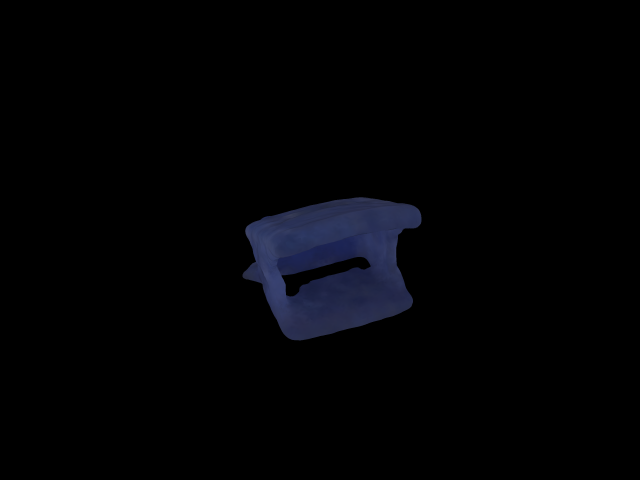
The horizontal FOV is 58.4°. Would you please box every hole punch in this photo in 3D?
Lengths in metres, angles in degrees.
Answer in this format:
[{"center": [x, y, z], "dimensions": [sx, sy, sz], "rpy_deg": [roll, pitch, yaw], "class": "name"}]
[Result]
[{"center": [0.004, 0.001, 0.400], "dimensions": [0.109, 0.091, 0.100], "rpy_deg": [-13, 38, -18], "class": "hole punch"}]
